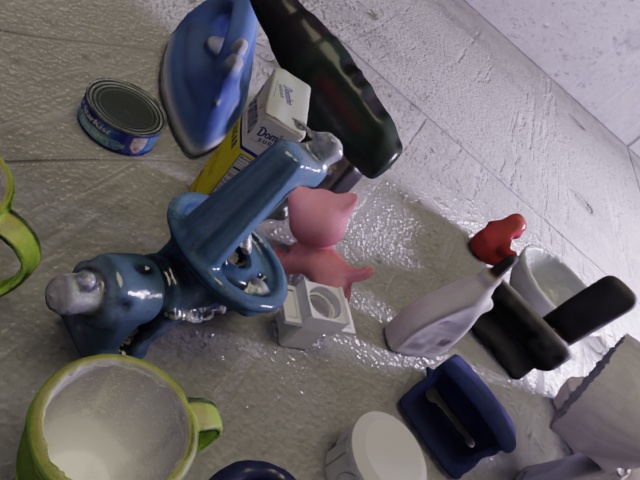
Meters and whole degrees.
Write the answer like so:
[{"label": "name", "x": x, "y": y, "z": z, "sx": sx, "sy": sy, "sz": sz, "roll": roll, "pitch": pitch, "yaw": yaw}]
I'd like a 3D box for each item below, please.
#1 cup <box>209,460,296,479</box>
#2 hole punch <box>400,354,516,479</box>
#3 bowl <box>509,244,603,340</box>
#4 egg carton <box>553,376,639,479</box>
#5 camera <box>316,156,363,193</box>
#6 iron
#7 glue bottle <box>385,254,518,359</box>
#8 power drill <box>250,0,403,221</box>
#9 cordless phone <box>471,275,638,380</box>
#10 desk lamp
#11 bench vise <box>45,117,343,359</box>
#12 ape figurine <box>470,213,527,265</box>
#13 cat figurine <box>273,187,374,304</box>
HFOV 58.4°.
[{"label": "cup", "x": -0.052, "y": 0.208, "z": 0.347, "sx": 0.092, "sy": 0.094, "sz": 0.117, "roll": 14, "pitch": 44, "yaw": -35}, {"label": "hole punch", "x": 0.154, "y": 0.170, "z": 0.594, "sx": 0.101, "sy": 0.091, "sz": 0.108, "roll": -17, "pitch": 65, "yaw": -51}, {"label": "bowl", "x": 0.347, "y": 0.093, "z": 0.880, "sx": 0.168, "sy": 0.074, "sz": 0.167, "roll": 26, "pitch": 38, "yaw": -22}, {"label": "egg carton", "x": 0.363, "y": 0.251, "z": 0.731, "sx": 0.107, "sy": 0.069, "sz": 0.150, "roll": 28, "pitch": 37, "yaw": -20}, {"label": "camera", "x": -0.012, "y": -0.142, "z": 0.755, "sx": 0.137, "sy": 0.100, "sz": 0.143, "roll": 9, "pitch": 47, "yaw": -39}, {"label": "iron", "x": -0.117, "y": -0.227, "z": 0.706, "sx": 0.119, "sy": 0.141, "sz": 0.258, "roll": 22, "pitch": 39, "yaw": -26}, {"label": "glue bottle", "x": 0.150, "y": 0.070, "z": 0.624, "sx": 0.078, "sy": 0.173, "sz": 0.037, "roll": 18, "pitch": 41, "yaw": -31}, {"label": "power drill", "x": -0.032, "y": -0.131, "z": 0.629, "sx": 0.229, "sy": 0.208, "sz": 0.076, "roll": 42, "pitch": 35, "yaw": -1}, {"label": "cordless phone", "x": 0.295, "y": 0.082, "z": 0.743, "sx": 0.147, "sy": 0.184, "sz": 0.094, "roll": 46, "pitch": 35, "yaw": 5}, {"label": "desk lamp", "x": 0.291, "y": 0.225, "z": 0.562, "sx": 0.118, "sy": 0.213, "sz": 0.203, "roll": -17, "pitch": 66, "yaw": -51}, {"label": "bench vise", "x": -0.078, "y": 0.012, "z": 0.422, "sx": 0.121, "sy": 0.219, "sz": 0.208, "roll": 43, "pitch": 35, "yaw": 2}, {"label": "ape figurine", "x": 0.292, "y": -0.006, "z": 0.915, "sx": 0.076, "sy": 0.092, "sz": 0.077, "roll": 20, "pitch": 40, "yaw": -29}, {"label": "cat figurine", "x": 0.006, "y": 0.002, "z": 0.604, "sx": 0.127, "sy": 0.117, "sz": 0.067, "roll": 52, "pitch": 36, "yaw": 14}]
